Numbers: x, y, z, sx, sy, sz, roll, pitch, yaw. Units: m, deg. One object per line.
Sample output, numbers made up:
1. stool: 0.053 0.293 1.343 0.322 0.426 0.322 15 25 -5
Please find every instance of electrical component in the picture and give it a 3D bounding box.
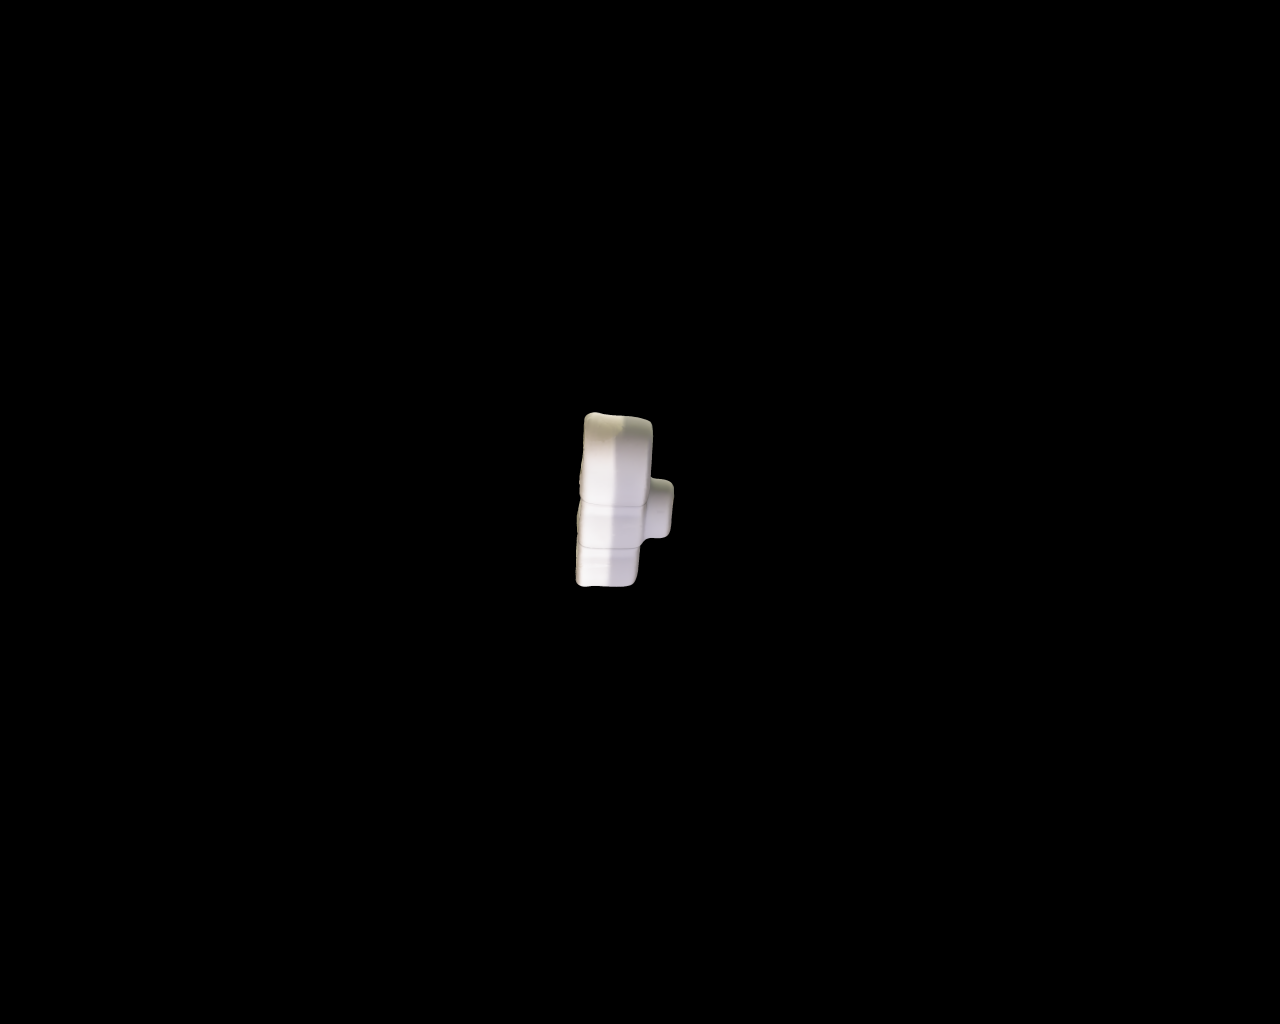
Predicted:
1. electrical component: 0.001 -0.003 0.650 0.074 0.052 0.138 3 -37 -4
